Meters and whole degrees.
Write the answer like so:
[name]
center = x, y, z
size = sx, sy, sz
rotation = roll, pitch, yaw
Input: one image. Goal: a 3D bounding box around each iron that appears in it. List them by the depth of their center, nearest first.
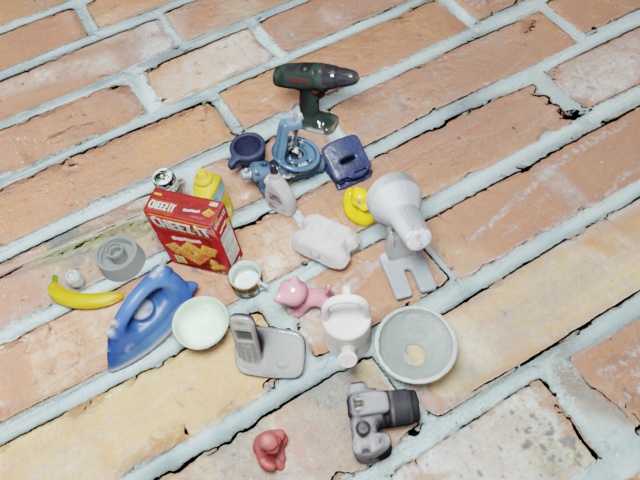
[iron]
center = -0.383, 0.155, 1.221
size = 0.118, 0.141, 0.259
rotation = 27, 64, 20

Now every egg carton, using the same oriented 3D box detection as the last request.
[egg carton]
center = 0.012, 0.005, 1.323
size = 0.150, 0.069, 0.107
rotation = 23, 63, 18

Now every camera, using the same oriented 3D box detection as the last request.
[camera]
center = 0.122, 0.337, 1.089
size = 0.137, 0.101, 0.143
rotation = -7, 58, 0

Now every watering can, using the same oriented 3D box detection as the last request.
[watering can]
center = 0.056, 0.168, 1.145
size = 0.101, 0.194, 0.172
rotation = -21, 59, -8

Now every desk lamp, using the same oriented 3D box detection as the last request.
[desk lamp]
center = 0.183, -0.012, 1.234
size = 0.118, 0.214, 0.203
rotation = -17, 58, -6

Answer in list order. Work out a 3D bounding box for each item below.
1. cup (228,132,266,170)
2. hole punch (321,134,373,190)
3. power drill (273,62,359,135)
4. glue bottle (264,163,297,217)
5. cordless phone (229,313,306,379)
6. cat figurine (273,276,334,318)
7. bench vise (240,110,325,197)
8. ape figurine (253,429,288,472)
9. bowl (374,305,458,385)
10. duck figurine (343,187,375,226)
[cup]
center = -0.185, -0.202, 1.454
size = 0.091, 0.095, 0.118
rotation = 30, 65, 21
[hole punch]
center = 0.069, -0.196, 1.430
size = 0.109, 0.091, 0.101
rotation = -25, 59, -10
[power drill]
center = -0.005, -0.373, 1.478
size = 0.229, 0.209, 0.076
rotation = 15, 61, 14
[glue bottle]
center = -0.100, -0.124, 1.351
size = 0.078, 0.173, 0.037
rotation = 24, 63, 19
[cordless phone]
center = -0.106, 0.204, 1.141
size = 0.147, 0.185, 0.094
rotation = 1, 58, 6
[cat figurine]
center = -0.034, 0.116, 1.230
size = 0.127, 0.118, 0.067
rotation = -4, 58, 2
[bench vise]
center = -0.087, -0.199, 1.369
size = 0.208, 0.220, 0.121
rotation = -38, 62, -17
[ape figurine]
center = -0.094, 0.389, 1.080
size = 0.076, 0.092, 0.078
rotation = 33, 66, 23
[bowl]
center = 0.194, 0.224, 1.169
size = 0.167, 0.075, 0.167
rotation = -2, 58, 4
[duck figurine]
center = 0.094, -0.094, 1.368
size = 0.077, 0.086, 0.104
rotation = -28, 60, -12
